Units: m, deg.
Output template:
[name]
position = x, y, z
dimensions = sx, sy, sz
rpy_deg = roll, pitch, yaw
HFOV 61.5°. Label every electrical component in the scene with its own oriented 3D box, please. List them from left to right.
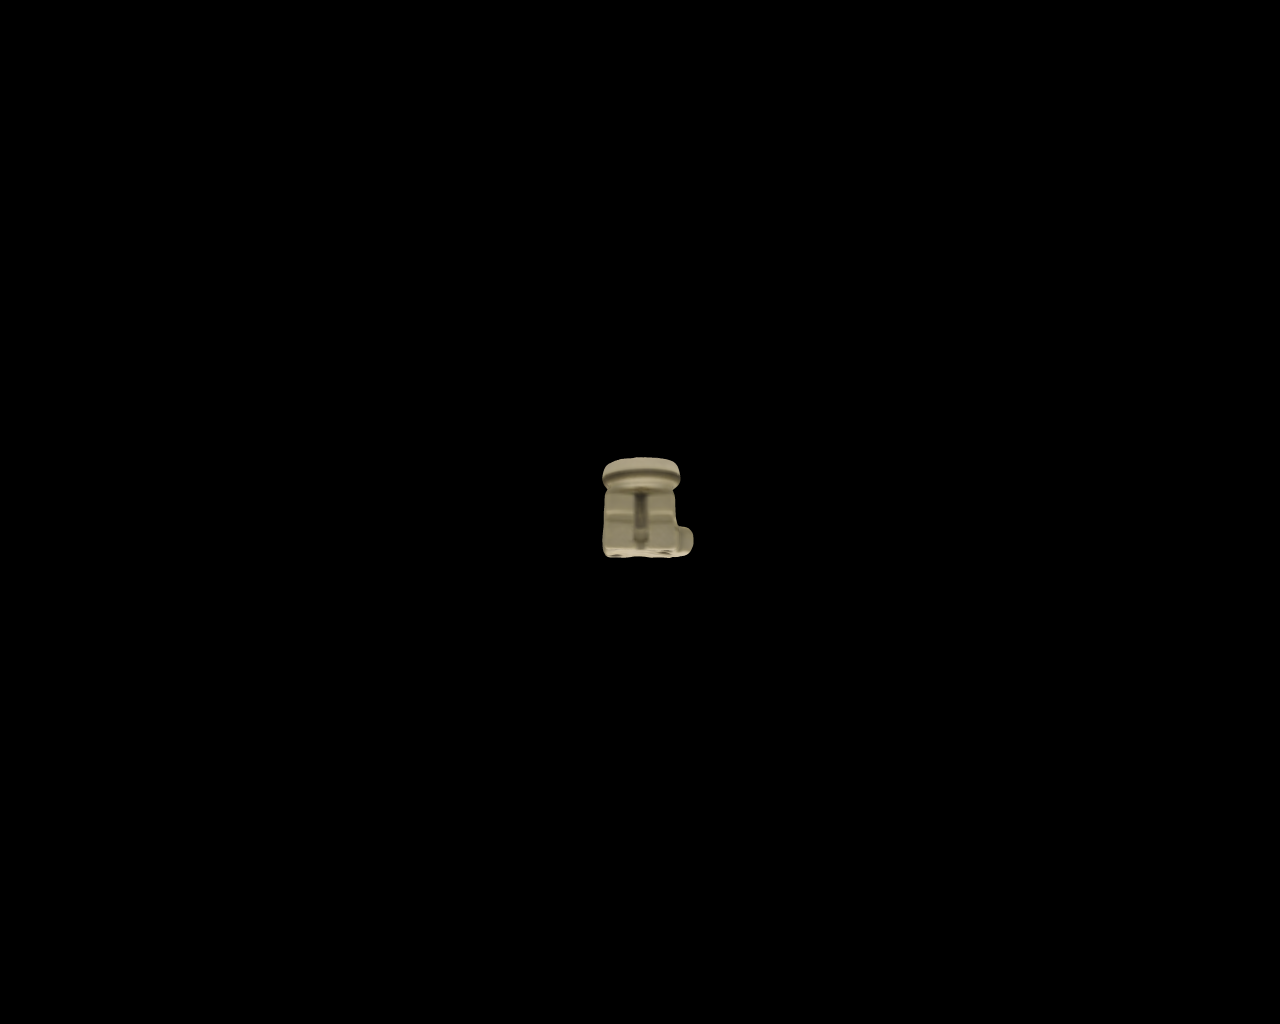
[electrical component]
position = 0.001, -0.003, 0.650
dimensions = 0.066, 0.055, 0.048
rpy_deg = 0, -11, -2
